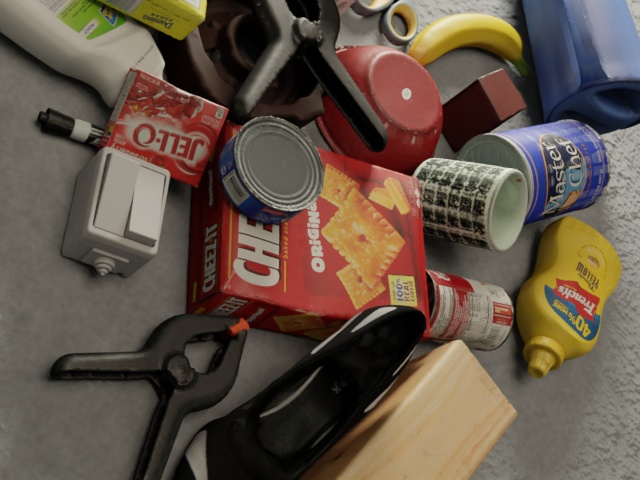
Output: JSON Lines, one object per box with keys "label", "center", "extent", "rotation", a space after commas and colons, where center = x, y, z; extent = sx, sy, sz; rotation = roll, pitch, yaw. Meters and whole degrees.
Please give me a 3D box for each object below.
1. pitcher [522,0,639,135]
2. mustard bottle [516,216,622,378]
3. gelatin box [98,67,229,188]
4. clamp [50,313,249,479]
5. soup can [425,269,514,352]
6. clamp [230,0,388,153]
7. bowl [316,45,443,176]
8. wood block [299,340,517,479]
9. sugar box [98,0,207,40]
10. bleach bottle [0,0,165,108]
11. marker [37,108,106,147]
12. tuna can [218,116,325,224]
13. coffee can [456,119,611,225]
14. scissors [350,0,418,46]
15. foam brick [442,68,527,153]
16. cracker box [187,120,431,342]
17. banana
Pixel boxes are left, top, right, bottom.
{"label": "pitcher", "center": [0.306, -0.253, 1.258], "extent": [0.144, 0.149, 0.243], "rotation": [2, 64, -24]}
{"label": "mustard bottle", "center": [0.254, 0.069, 1.121], "extent": [0.096, 0.058, 0.191], "rotation": [43, 51, -14]}
{"label": "gelatin box", "center": [-0.130, -0.093, 0.892], "extent": [0.089, 0.030, 0.073], "rotation": [22, 92, -29]}
{"label": "clamp", "center": [-0.127, 0.103, 0.839], "extent": [0.120, 0.039, 0.171], "rotation": [53, 46, -11]}
{"label": "soup can", "center": [0.127, 0.068, 1.021], "extent": [0.102, 0.069, 0.068], "rotation": [13, 62, -32]}
{"label": "clamp", "center": [-0.010, -0.177, 0.981], "extent": [0.164, 0.036, 0.210], "rotation": [15, 60, -33]}
{"label": "bowl", "center": [0.071, -0.139, 1.086], "extent": [0.161, 0.055, 0.162], "rotation": [15, 61, -30]}
{"label": "wood block", "center": [0.067, 0.187, 0.906], "extent": [0.090, 0.091, 0.205], "rotation": [52, 50, -4]}
{"label": "sugar box", "center": [-0.140, -0.270, 0.927], "extent": [0.093, 0.048, 0.176], "rotation": [23, 55, -33]}
{"label": "bleach bottle", "center": [-0.224, -0.190, 0.889], "extent": [0.250, 0.068, 0.102], "rotation": [44, 53, -15]}
{"label": "marker", "center": [-0.179, -0.084, 0.899], "extent": [0.121, 0.020, 0.020], "rotation": [18, 59, -29]}
{"label": "tuna can", "center": [-0.041, -0.057, 0.885], "extent": [0.086, 0.034, 0.086], "rotation": [15, 61, -29]}
{"label": "coffee can", "center": [0.225, -0.070, 1.134], "extent": [0.140, 0.103, 0.103], "rotation": [-14, 78, -40]}
{"label": "scissors", "center": [0.107, -0.281, 1.204], "extent": [0.201, 0.016, 0.096], "rotation": [-34, 93, -41]}
{"label": "foam brick", "center": [0.171, -0.139, 1.144], "extent": [0.052, 0.078, 0.051], "rotation": [-28, 86, -41]}
{"label": "cracker box", "center": [-0.006, 0.001, 0.952], "extent": [0.213, 0.072, 0.164], "rotation": [15, 61, -30]}
{"label": "banana", "center": [0.169, -0.225, 1.209], "extent": [0.197, 0.037, 0.069], "rotation": [-4, 69, -37]}
